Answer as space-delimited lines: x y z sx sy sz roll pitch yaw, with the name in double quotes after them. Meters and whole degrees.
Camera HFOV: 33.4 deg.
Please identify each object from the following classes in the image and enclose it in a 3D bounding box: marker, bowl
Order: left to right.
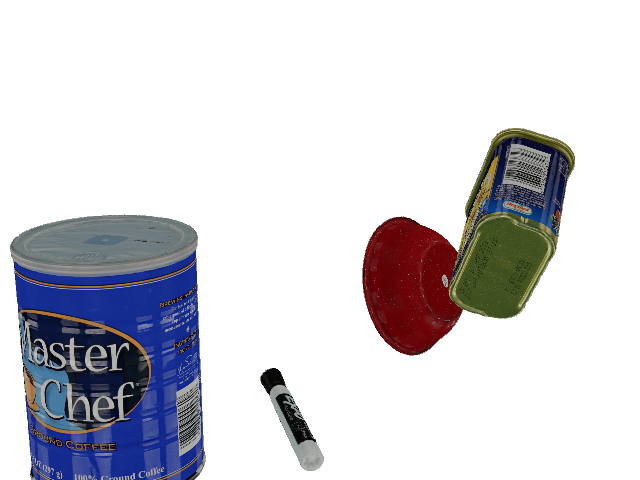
-0.025 0.141 0.863 0.020 0.020 0.121 0 27 -21 "marker"
0.120 0.049 1.217 0.055 0.162 0.161 -10 -7 41 "bowl"

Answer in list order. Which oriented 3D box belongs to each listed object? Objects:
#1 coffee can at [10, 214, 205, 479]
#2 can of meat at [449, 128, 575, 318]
-0.119 0.065 0.612 0.103 0.140 0.103 0 16 0 "coffee can"
0.126 -0.009 0.712 0.057 0.084 0.102 18 -41 3 "can of meat"
